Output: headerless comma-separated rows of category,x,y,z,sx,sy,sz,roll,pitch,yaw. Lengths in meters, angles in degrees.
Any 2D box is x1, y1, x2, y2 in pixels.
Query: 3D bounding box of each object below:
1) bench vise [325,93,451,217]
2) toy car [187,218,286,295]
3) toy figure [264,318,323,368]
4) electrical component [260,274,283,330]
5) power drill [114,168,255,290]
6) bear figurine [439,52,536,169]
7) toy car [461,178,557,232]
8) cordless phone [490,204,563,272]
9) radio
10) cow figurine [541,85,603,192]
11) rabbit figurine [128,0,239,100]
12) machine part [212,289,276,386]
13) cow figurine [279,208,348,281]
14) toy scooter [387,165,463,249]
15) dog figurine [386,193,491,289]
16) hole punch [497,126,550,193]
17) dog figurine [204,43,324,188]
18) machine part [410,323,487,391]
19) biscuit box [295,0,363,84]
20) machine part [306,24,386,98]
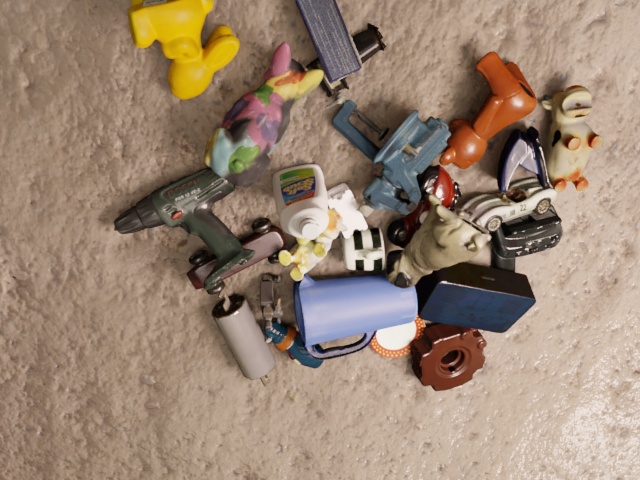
bench vise,0.108,-0.165,0.983,0.240,0.129,0.223,42,117,2
toy car,-0.162,0.032,1.053,0.202,0.053,0.089,-27,117,-2
toy figure,-0.059,0.220,1.146,0.154,0.064,0.058,36,138,-17
electrical component,-0.097,0.118,1.080,0.045,0.102,0.078,-4,136,-1
power drill,-0.233,-0.012,0.982,0.232,0.086,0.207,-34,80,-2
bear figurine,0.297,-0.228,1.003,0.120,0.132,0.196,-1,150,-43
toy car,0.376,-0.071,1.074,0.202,0.074,0.056,-18,124,-13
cordless phone,0.435,0.019,1.145,0.147,0.089,0.184,-14,125,-4
radio,0.322,0.121,1.141,0.230,0.073,0.131,12,133,-13
cow figurine,0.478,-0.203,1.036,0.085,0.127,0.194,-9,128,-5
rabbit figurine,-0.219,-0.319,0.881,0.162,0.122,0.173,-15,128,-13
machine part,-0.156,0.201,1.112,0.079,0.079,0.243,-22,114,0
cow figurine,0.000,-0.002,1.022,0.068,0.098,0.167,47,125,6
toy scooter,0.226,-0.055,1.070,0.135,0.075,0.183,18,111,-17
dog figurine,0.207,0.033,0.984,0.121,0.172,0.190,28,106,-11
hole punch,0.381,-0.153,1.030,0.092,0.142,0.115,-9,105,21
dog figurine,-0.091,-0.213,0.900,0.108,0.192,0.219,34,119,-14
machine part,0.290,0.261,1.211,0.179,0.056,0.179,-7,120,-13
biscuit box,0.004,-0.365,0.887,0.063,0.059,0.202,-22,102,6
machine part,0.051,-0.320,0.950,0.139,0.039,0.084,-37,105,9
